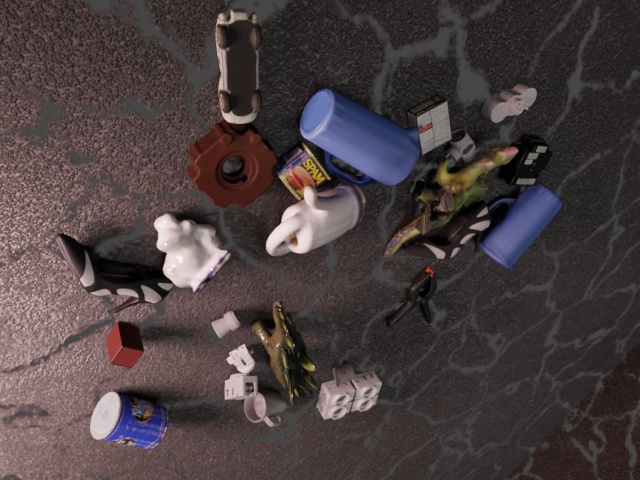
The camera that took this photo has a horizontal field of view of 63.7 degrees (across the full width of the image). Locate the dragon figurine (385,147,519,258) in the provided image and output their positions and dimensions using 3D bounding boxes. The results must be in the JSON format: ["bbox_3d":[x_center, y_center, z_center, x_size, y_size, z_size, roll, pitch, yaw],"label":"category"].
[{"bbox_3d":[0.341,-0.096,1.315,0.243,0.124,0.402,-5,145,-38],"label":"dragon figurine"}]

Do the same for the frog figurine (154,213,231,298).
[{"bbox_3d":[-0.274,0.018,1.049,0.159,0.124,0.136,41,103,-6],"label":"frog figurine"}]

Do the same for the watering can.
[{"bbox_3d":[0.003,-0.054,1.068,0.227,0.105,0.342,-26,170,-27],"label":"watering can"}]
